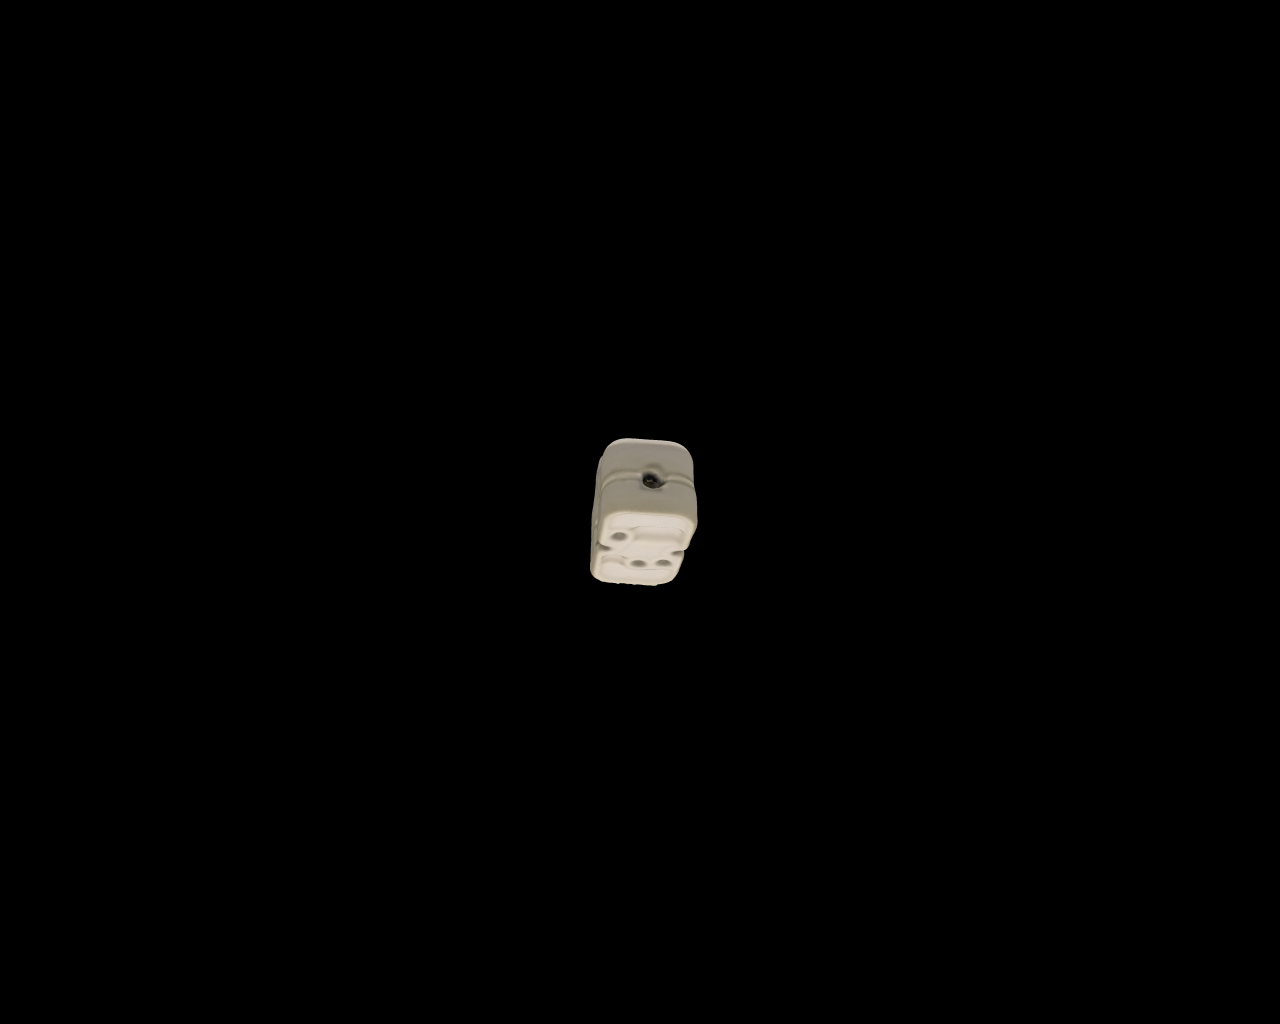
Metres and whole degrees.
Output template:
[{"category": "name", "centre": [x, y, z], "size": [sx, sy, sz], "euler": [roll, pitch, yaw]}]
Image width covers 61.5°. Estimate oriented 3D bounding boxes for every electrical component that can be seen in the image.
[{"category": "electrical component", "centre": [0.001, -0.003, 0.650], "size": [0.054, 0.059, 0.095], "euler": [4, -29, -6]}]
